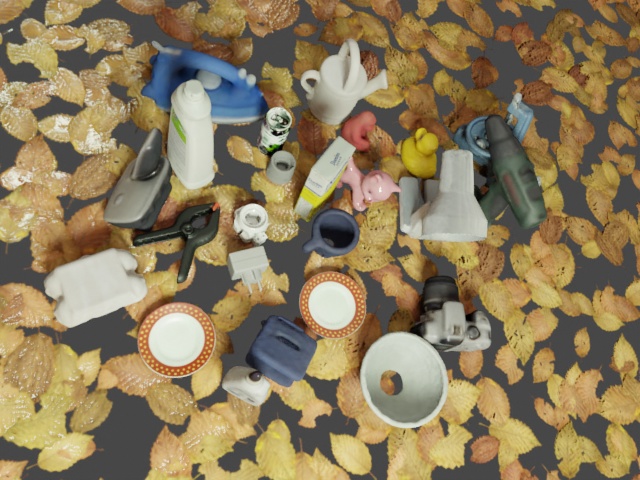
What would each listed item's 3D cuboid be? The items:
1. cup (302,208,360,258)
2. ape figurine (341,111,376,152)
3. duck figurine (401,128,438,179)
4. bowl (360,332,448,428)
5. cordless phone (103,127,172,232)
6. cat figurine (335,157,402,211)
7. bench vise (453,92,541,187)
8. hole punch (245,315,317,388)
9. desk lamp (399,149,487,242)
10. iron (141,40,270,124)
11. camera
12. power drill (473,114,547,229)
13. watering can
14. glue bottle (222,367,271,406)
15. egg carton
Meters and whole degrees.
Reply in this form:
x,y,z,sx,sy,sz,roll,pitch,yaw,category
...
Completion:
x,y,z,sx,sy,sz,roll,pitch,yaw,category
0.010,0.004,1.085,0.118,0.095,0.091,-29,80,-24,cup
0.089,-0.236,1.202,0.076,0.092,0.078,28,65,-4,ape figurine
0.224,-0.190,1.227,0.078,0.086,0.104,-13,74,-20,duck figurine
0.142,0.256,1.037,0.168,0.074,0.167,6,68,-14,bowl
-0.312,-0.105,0.983,0.094,0.185,0.147,19,66,-8,cordless phone
0.094,-0.118,1.144,0.128,0.117,0.067,44,65,4,cat figurine
0.406,-0.208,1.212,0.207,0.219,0.122,33,64,-2,bench vise
-0.065,0.187,0.994,0.108,0.091,0.101,32,64,-2,hole punch
0.235,-0.070,1.113,0.118,0.213,0.203,5,68,-14,desk lamp
-0.210,-0.312,1.117,0.259,0.141,0.118,10,67,-12,iron
0.253,0.140,1.100,0.143,0.100,0.137,7,68,-13,camera
0.357,-0.113,1.168,0.076,0.208,0.229,-23,77,-22,power drill
0.052,-0.331,1.171,0.173,0.194,0.101,-21,76,-22,watering can
-0.112,0.229,0.919,0.078,0.173,0.037,31,64,-2,glue bottle
-0.374,0.077,0.959,0.150,0.069,0.107,-23,77,-23,egg carton
